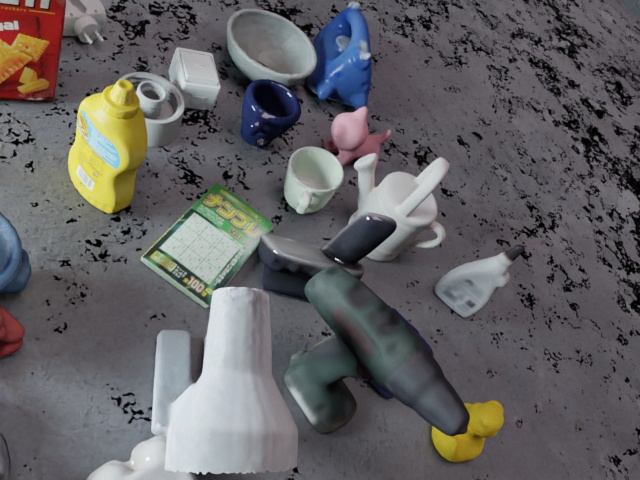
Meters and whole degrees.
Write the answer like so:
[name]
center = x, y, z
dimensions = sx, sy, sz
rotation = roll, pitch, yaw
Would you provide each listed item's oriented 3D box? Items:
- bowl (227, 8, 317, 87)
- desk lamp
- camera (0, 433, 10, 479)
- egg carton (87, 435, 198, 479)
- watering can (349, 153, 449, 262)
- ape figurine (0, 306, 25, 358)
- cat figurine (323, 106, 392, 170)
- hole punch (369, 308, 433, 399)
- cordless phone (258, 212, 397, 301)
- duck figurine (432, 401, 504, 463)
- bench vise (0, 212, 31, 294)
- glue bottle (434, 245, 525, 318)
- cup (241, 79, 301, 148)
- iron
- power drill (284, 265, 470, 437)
[bowl]
center = -0.093, -0.325, 1.013
dimensions = 0.168, 0.074, 0.167
rotation = 16, 52, -21
[desk lamp]
center = -0.104, 0.151, 0.583
dimensions = 0.118, 0.213, 0.203
rotation = 9, 55, -25
[camera]
center = -0.345, 0.175, 0.499
dimensions = 0.143, 0.100, 0.136
rotation = 9, 55, -25
[egg carton]
center = -0.160, 0.277, 0.560
dimensions = 0.107, 0.069, 0.150
rotation = -24, 73, -39
[watering can]
center = 0.123, -0.059, 0.877
dimensions = 0.173, 0.193, 0.101
rotation = 23, 50, -15
[ape figurine]
center = -0.336, 0.091, 0.569
dimensions = 0.078, 0.092, 0.076
rotation = 3, 57, -29
[cat figurine]
center = 0.063, -0.175, 0.973
dimensions = 0.128, 0.117, 0.067
rotation = 2, 58, -30
[hole punch]
center = 0.104, 0.144, 0.795
dimensions = 0.108, 0.091, 0.101
rotation = 45, 48, 5
[cordless phone]
center = 0.007, 0.003, 0.771
dimensions = 0.148, 0.184, 0.094
rotation = 12, 53, -23
[duck figurine]
center = 0.210, 0.255, 0.784
dimensions = 0.105, 0.086, 0.077
rotation = -22, 72, -39
[bench vise]
center = -0.371, 0.008, 0.519
dimensions = 0.208, 0.219, 0.121
rotation = -26, 74, -40
[glue bottle]
center = 0.256, 0.056, 0.891
dimensions = 0.078, 0.173, 0.037
rotation = 41, 48, 1
[cup]
center = -0.092, -0.183, 0.902
dimensions = 0.092, 0.094, 0.118
rotation = 32, 48, -7
[iron]
center = 0.050, -0.372, 1.087
dimensions = 0.119, 0.141, 0.258
rotation = 12, 53, -23
[power drill]
center = 0.047, 0.152, 0.676
dimensions = 0.076, 0.208, 0.229
rotation = -26, 74, -40
